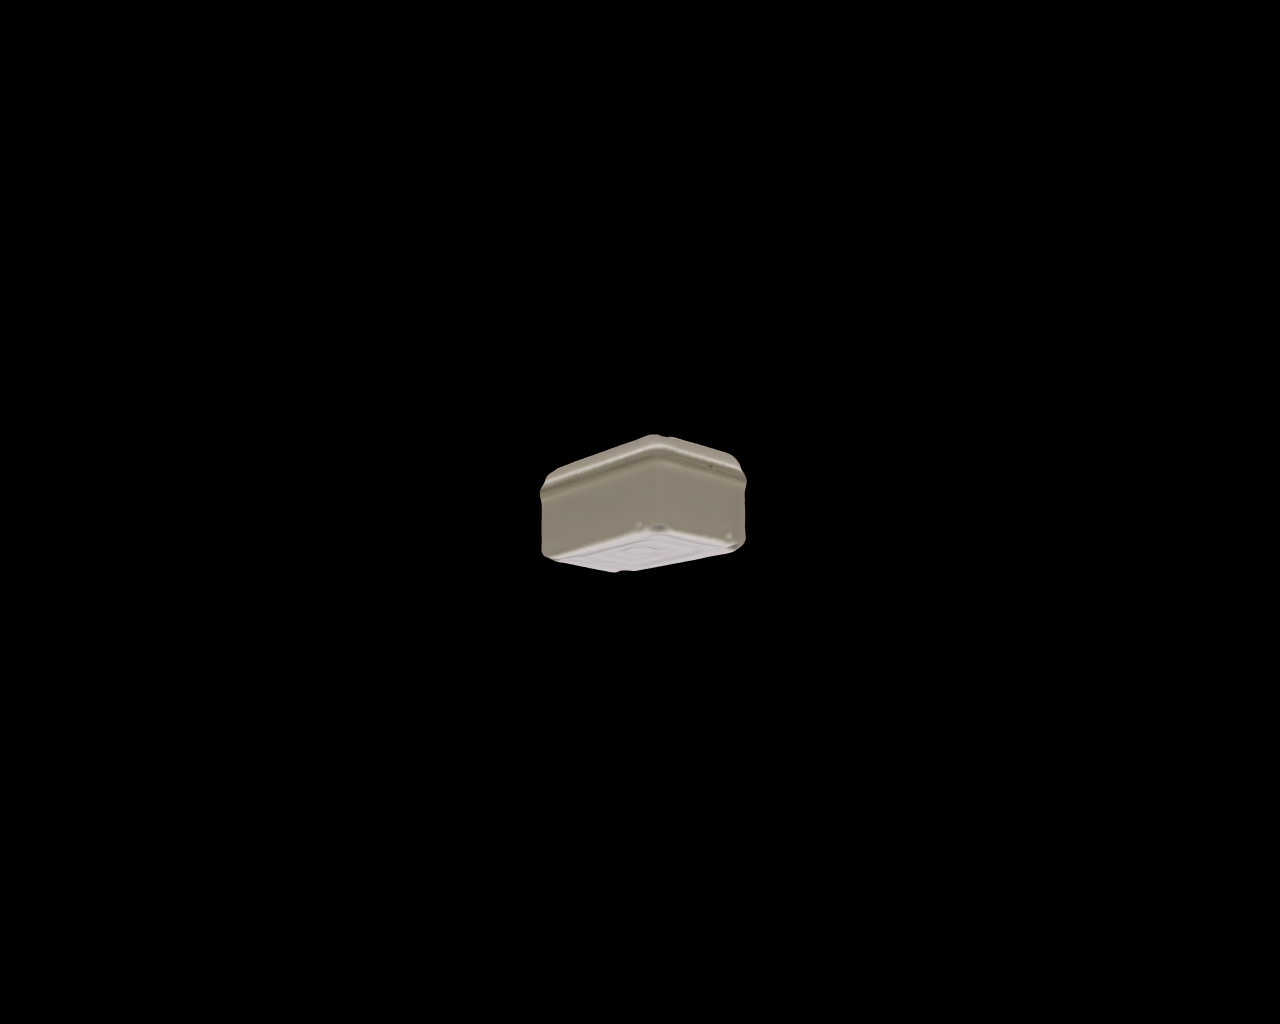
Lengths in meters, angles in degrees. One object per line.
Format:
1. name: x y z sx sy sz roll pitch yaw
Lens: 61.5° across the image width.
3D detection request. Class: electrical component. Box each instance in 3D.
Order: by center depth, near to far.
1. electrical component: 0.001 -0.003 0.650 0.078 0.057 0.113 14 -20 -42
